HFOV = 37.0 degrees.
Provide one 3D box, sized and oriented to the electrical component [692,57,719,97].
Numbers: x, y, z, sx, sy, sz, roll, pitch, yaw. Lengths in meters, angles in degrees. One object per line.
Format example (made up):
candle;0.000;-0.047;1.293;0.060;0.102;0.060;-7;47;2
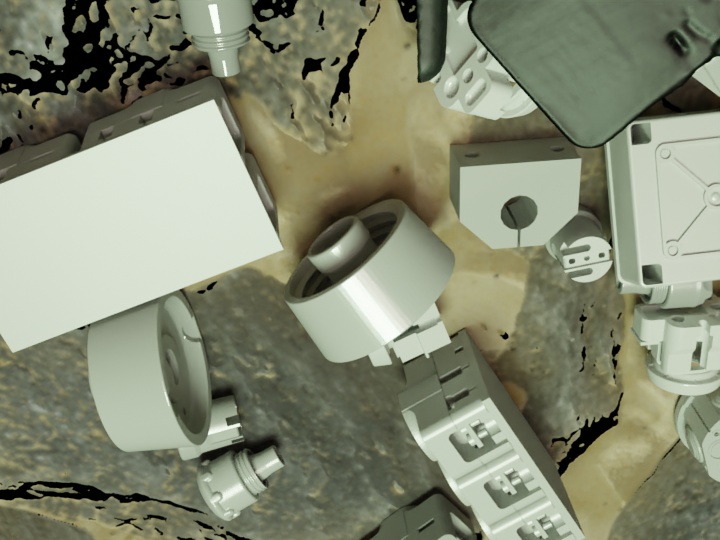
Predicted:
electrical component;0.217;-0.142;0.649;0.061;0.061;0.096;-42;152;16

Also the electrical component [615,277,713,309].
electrical component;0.211;0.006;0.752;0.062;0.043;0.043;-4;118;-4

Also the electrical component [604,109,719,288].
electrical component;0.221;-0.048;0.698;0.109;0.056;0.108;-7;96;-3

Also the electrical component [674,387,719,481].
electrical component;0.285;0.118;0.817;0.080;0.051;0.080;-3;118;-5

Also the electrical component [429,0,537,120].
electrical component;0.080;-0.124;0.653;0.057;0.078;0.058;8;139;-37

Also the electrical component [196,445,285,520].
electrical component;-0.087;0.152;0.797;0.062;0.048;0.048;-30;117;2

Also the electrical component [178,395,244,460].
electrical component;-0.110;0.112;0.776;0.046;0.040;0.040;-14;119;-6

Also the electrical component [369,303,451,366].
electrical component;0.026;0.037;0.747;0.055;0.048;0.066;-25;118;-1

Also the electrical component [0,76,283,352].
electrical component;-0.156;-0.037;0.678;0.186;0.060;0.105;-21;118;5

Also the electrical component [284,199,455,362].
electrical component;0.000;0.000;0.692;0.108;0.108;0.060;-36;110;12

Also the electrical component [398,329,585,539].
electrical component;0.093;0.132;0.780;0.062;0.089;0.150;-30;117;10

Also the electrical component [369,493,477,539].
electrical component;0.044;0.224;0.843;0.089;0.055;0.050;-38;116;14

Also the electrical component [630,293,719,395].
electrical component;0.236;0.053;0.773;0.078;0.058;0.057;-4;116;-4

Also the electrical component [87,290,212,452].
electrical component;-0.144;0.068;0.712;0.060;0.108;0.108;-12;119;6

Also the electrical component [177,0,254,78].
electrical component;-0.084;-0.146;0.637;0.043;0.043;0.062;-8;120;-2

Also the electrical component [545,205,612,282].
electrical component;0.149;-0.017;0.731;0.040;0.046;0.040;-2;118;-5
